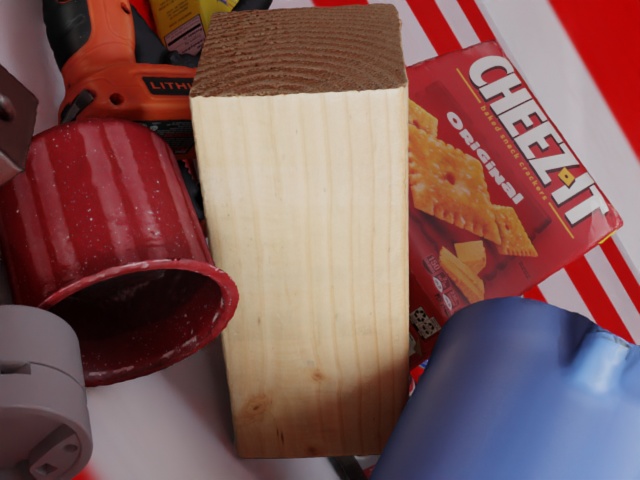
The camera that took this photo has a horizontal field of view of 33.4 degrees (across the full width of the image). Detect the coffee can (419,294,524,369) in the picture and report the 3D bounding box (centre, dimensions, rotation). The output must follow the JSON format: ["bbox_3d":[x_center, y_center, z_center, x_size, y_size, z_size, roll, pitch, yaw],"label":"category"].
[{"bbox_3d":[0.075,0.018,0.803,0.140,0.103,0.103,50,23,-29],"label":"coffee can"}]

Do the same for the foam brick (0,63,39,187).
[{"bbox_3d":[-0.157,-0.053,0.411,0.078,0.051,0.053,45,25,-36],"label":"foam brick"}]

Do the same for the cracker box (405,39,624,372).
[{"bbox_3d":[0.083,-0.031,0.688,0.213,0.072,0.164,-26,80,-43],"label":"cracker box"}]

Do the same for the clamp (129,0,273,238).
[{"bbox_3d":[-0.092,-0.097,0.617,0.164,0.036,0.210,14,56,-31],"label":"clamp"}]

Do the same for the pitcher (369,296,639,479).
[{"bbox_3d":[0.062,0.157,0.456,0.149,0.145,0.242,57,50,-27],"label":"pitcher"}]

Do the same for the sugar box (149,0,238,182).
[{"bbox_3d":[-0.062,-0.108,0.724,0.093,0.048,0.176,26,39,-57],"label":"sugar box"}]

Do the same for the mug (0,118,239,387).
[{"bbox_3d":[-0.089,0.010,0.456,0.117,0.093,0.081,83,-14,-60],"label":"mug"}]

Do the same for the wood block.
[{"bbox_3d":[-0.003,0.001,0.518,0.091,0.090,0.206,-88,175,-56],"label":"wood block"}]

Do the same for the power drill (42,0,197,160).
[{"bbox_3d":[-0.094,-0.135,0.577,0.184,0.057,0.188,-8,67,-35],"label":"power drill"}]

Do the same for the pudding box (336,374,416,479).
[{"bbox_3d":[0.025,0.091,0.676,0.090,0.039,0.113,58,20,-8],"label":"pudding box"}]
